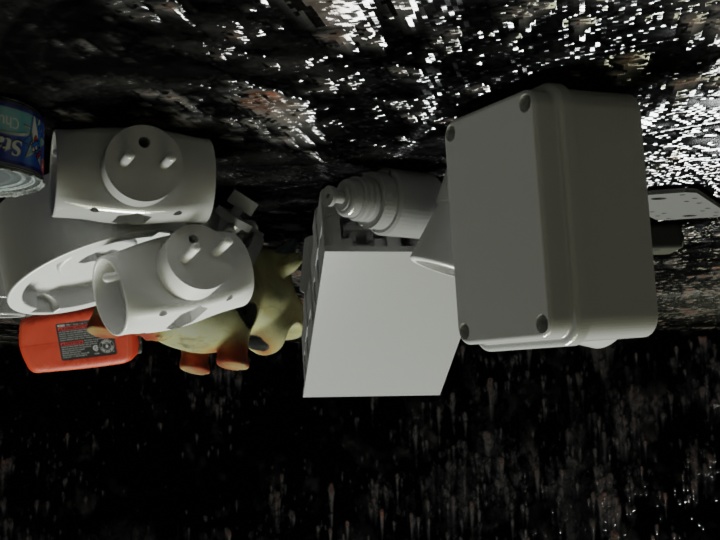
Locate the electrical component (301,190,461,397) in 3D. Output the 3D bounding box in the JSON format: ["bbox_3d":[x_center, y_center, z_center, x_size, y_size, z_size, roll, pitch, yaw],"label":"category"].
[{"bbox_3d":[0.017,0.018,0.759,0.105,0.060,0.186,0,145,-8],"label":"electrical component"}]

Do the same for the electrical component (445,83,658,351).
[{"bbox_3d":[0.084,-0.021,0.489,0.057,0.113,0.078,-1,174,-28],"label":"electrical component"}]

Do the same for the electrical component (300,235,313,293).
[{"bbox_3d":[0.000,0.000,0.876,0.099,0.064,0.099,-1,173,0],"label":"electrical component"}]

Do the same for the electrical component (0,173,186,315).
[{"bbox_3d":[-0.155,-0.024,0.612,0.108,0.060,0.108,-21,166,-5],"label":"electrical component"}]

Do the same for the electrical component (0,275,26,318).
[{"bbox_3d":[-0.313,0.011,0.939,0.108,0.060,0.108,-1,174,0],"label":"electrical component"}]

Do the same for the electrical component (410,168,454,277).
[{"bbox_3d":[0.059,-0.030,0.609,0.044,0.065,0.044,17,175,2],"label":"electrical component"}]

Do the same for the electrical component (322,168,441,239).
[{"bbox_3d":[0.014,-0.040,0.632,0.078,0.040,0.040,3,172,-34],"label":"electrical component"}]

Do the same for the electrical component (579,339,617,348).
[{"bbox_3d":[0.210,0.020,0.965,0.064,0.099,0.099,7,172,-14],"label":"electrical component"}]

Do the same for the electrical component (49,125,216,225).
[{"bbox_3d":[-0.108,-0.048,0.523,0.077,0.043,0.079,1,174,-21],"label":"electrical component"}]

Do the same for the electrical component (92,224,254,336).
[{"bbox_3d":[-0.093,0.000,0.574,0.077,0.043,0.079,-13,166,-35],"label":"electrical component"}]
